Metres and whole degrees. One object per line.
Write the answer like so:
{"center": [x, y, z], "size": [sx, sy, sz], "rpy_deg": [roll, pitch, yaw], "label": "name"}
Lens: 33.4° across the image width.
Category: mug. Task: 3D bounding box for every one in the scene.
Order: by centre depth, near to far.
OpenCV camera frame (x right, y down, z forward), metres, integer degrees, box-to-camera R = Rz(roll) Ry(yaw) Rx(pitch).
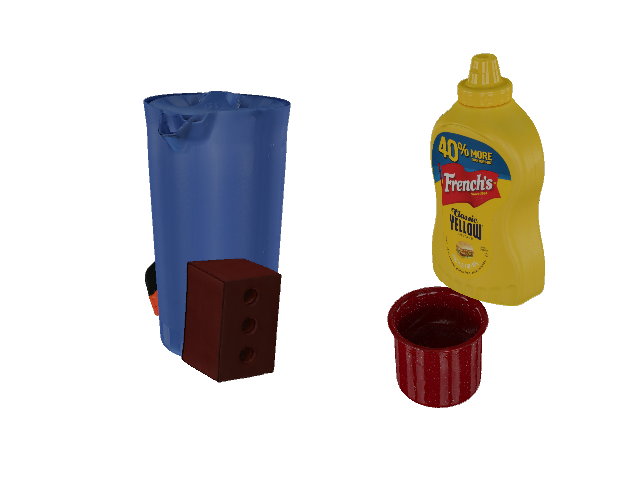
{"center": [0.114, 0.096, 1.021], "size": [0.093, 0.081, 0.117], "rpy_deg": [4, 37, 13], "label": "mug"}

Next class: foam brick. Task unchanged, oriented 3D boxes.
{"center": [-0.066, 0.057, 0.786], "size": [0.052, 0.078, 0.051], "rpy_deg": [-6, 16, -37], "label": "foam brick"}

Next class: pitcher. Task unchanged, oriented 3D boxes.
{"center": [-0.091, -0.019, 1.005], "size": [0.149, 0.243, 0.145], "rpy_deg": [-4, 16, -20], "label": "pitcher"}

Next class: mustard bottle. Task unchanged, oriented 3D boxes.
{"center": [0.128, -0.049, 0.827], "size": [0.058, 0.192, 0.096], "rpy_deg": [-22, 30, -34], "label": "mustard bottle"}

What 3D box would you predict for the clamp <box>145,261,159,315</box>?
{"center": [-0.144, 0.022, 1.245], "size": [0.120, 0.039, 0.171], "rpy_deg": [-8, 37, 21], "label": "clamp"}
